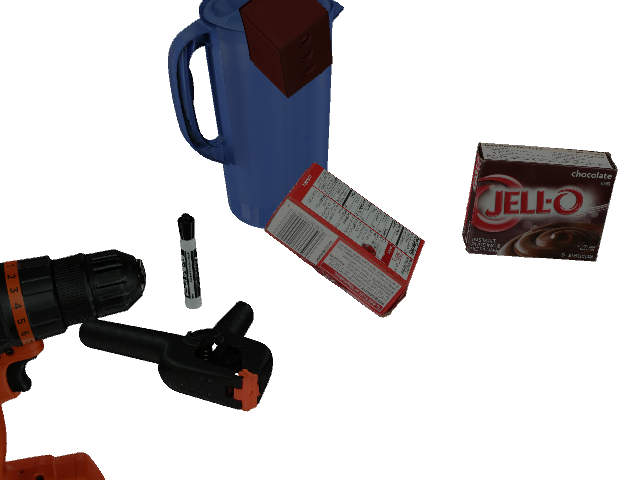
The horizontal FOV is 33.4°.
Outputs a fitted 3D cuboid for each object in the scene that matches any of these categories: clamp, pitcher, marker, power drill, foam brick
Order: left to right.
[{"bbox_3d":[-0.192,0.100,0.689,0.184,0.188,0.057,-12,26,-9],"label":"power drill"},{"bbox_3d":[-0.147,0.023,1.197,0.020,0.121,0.020,-1,32,0],"label":"marker"},{"bbox_3d":[-0.092,0.093,0.909,0.164,0.036,0.210,-9,16,-33],"label":"clamp"},{"bbox_3d":[-0.059,-0.133,1.101,0.149,0.243,0.145,7,35,13],"label":"pitcher"},{"bbox_3d":[-0.026,-0.165,0.864,0.053,0.051,0.078,-39,-19,-11],"label":"foam brick"}]

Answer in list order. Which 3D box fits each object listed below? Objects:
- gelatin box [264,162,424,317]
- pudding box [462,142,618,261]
[{"bbox_3d":[0.016,-0.002,0.641,0.089,0.030,0.073,37,24,-3],"label":"gelatin box"},{"bbox_3d":[0.181,-0.032,0.888,0.113,0.090,0.039,3,34,-2],"label":"pudding box"}]
